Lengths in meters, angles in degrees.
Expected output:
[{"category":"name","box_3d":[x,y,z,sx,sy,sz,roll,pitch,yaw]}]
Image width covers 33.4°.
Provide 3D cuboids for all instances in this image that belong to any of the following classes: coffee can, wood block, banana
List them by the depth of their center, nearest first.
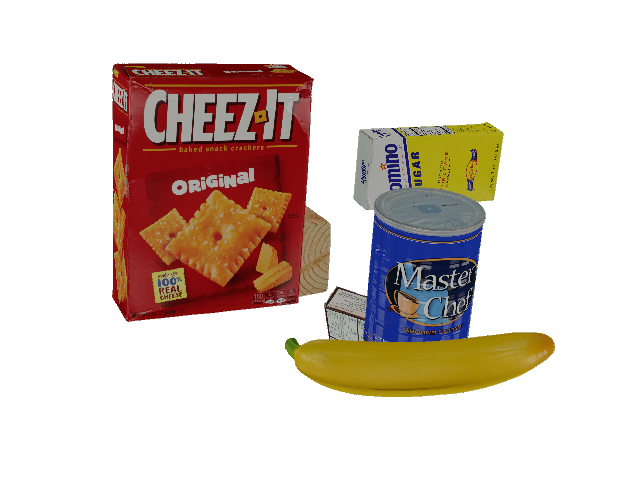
[{"category":"banana","box_3d":[0.065,0.083,0.752,0.198,0.037,0.069,0,28,11]},{"category":"coffee can","box_3d":[0.096,0.033,1.007,0.103,0.140,0.103,3,24,-2]},{"category":"wood block","box_3d":[-0.076,-0.010,1.301,0.090,0.090,0.206,-10,26,-26]}]

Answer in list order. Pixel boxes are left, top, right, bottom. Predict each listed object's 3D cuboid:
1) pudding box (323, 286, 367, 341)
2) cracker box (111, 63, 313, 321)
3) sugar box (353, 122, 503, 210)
[{"category":"pudding box","box_3d":[0.063,0.110,1.248,0.114,0.090,0.039,16,47,23]},{"category":"cracker box","box_3d":[-0.096,-0.043,0.935,0.164,0.214,0.072,-4,20,-22]},{"category":"sugar box","box_3d":[0.131,-0.090,1.293,0.176,0.093,0.048,-7,26,-22]}]
